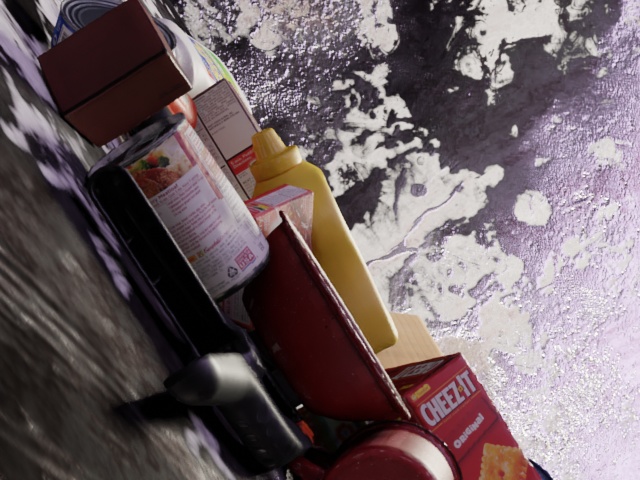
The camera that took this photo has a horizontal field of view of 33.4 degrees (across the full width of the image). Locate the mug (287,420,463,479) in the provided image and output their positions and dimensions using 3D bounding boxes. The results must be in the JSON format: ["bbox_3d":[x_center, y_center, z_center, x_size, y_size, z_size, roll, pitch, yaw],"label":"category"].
[{"bbox_3d":[0.032,0.159,0.674,0.117,0.093,0.081,27,3,10],"label":"mug"}]

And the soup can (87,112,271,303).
[{"bbox_3d":[-0.083,-0.016,0.644,0.102,0.068,0.068,58,3,-19],"label":"soup can"}]

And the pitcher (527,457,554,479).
[{"bbox_3d":[0.170,0.302,1.086,0.145,0.149,0.243,49,-7,17],"label":"pitcher"}]

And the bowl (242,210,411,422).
[{"bbox_3d":[-0.005,0.062,0.703,0.162,0.055,0.162,58,0,-1],"label":"bowl"}]

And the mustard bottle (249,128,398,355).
[{"bbox_3d":[-0.006,0.001,0.843,0.191,0.058,0.096,66,-16,-13],"label":"mustard bottle"}]

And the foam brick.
[{"bbox_3d":[-0.132,-0.107,0.691,0.051,0.078,0.053,58,1,23],"label":"foam brick"}]

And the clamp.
[{"bbox_3d":[-0.057,0.059,0.587,0.165,0.036,0.210,59,1,37],"label":"clamp"}]

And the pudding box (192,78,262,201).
[{"bbox_3d":[-0.089,-0.071,0.933,0.113,0.090,0.039,59,4,3],"label":"pudding box"}]

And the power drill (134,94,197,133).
[{"bbox_3d":[-0.099,-0.048,0.836,0.188,0.057,0.184,59,1,32],"label":"power drill"}]

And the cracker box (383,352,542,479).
[{"bbox_3d":[0.104,0.200,0.837,0.213,0.072,0.164,58,-28,-2],"label":"cracker box"}]

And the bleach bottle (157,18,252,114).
[{"bbox_3d":[-0.126,-0.149,1.009,0.102,0.068,0.251,59,4,1],"label":"bleach bottle"}]

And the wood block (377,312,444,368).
[{"bbox_3d":[0.088,0.162,1.190,0.206,0.090,0.091,-116,-147,-68],"label":"wood block"}]

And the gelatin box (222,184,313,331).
[{"bbox_3d":[-0.037,0.012,0.769,0.073,0.030,0.089,-27,126,-52],"label":"gelatin box"}]

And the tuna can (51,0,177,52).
[{"bbox_3d":[-0.149,-0.141,0.767,0.086,0.034,0.086,19,29,-12],"label":"tuna can"}]

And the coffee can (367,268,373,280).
[{"bbox_3d":[-0.025,0.012,1.012,0.140,0.103,0.103,56,3,-33],"label":"coffee can"}]
